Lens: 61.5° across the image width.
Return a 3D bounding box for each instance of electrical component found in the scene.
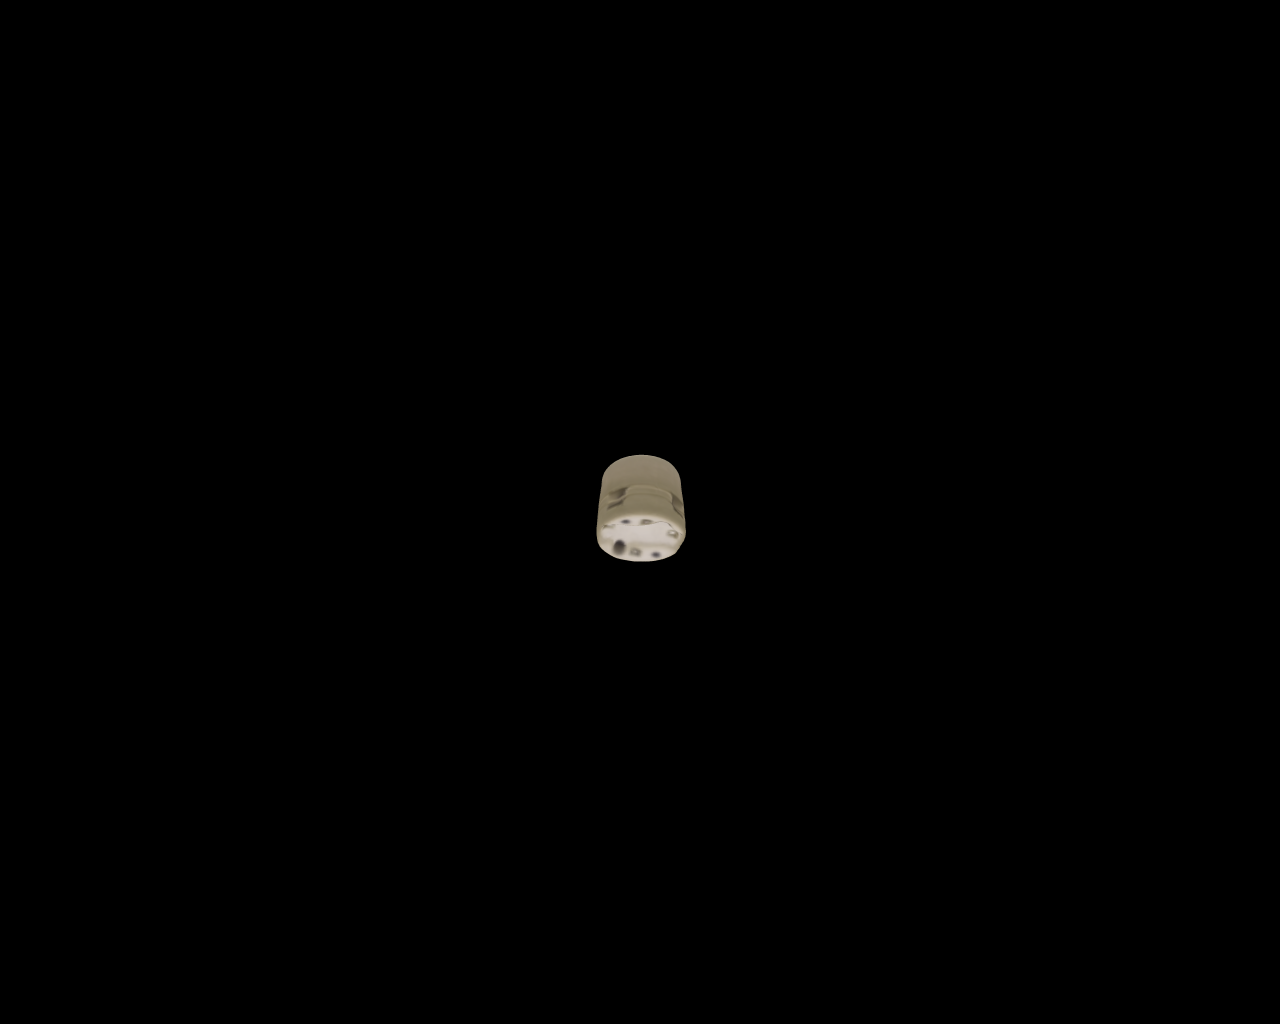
[{"bbox_3d":[0.001,-0.003,0.650,0.055,0.047,0.055,0,-35,0],"label":"electrical component"}]
